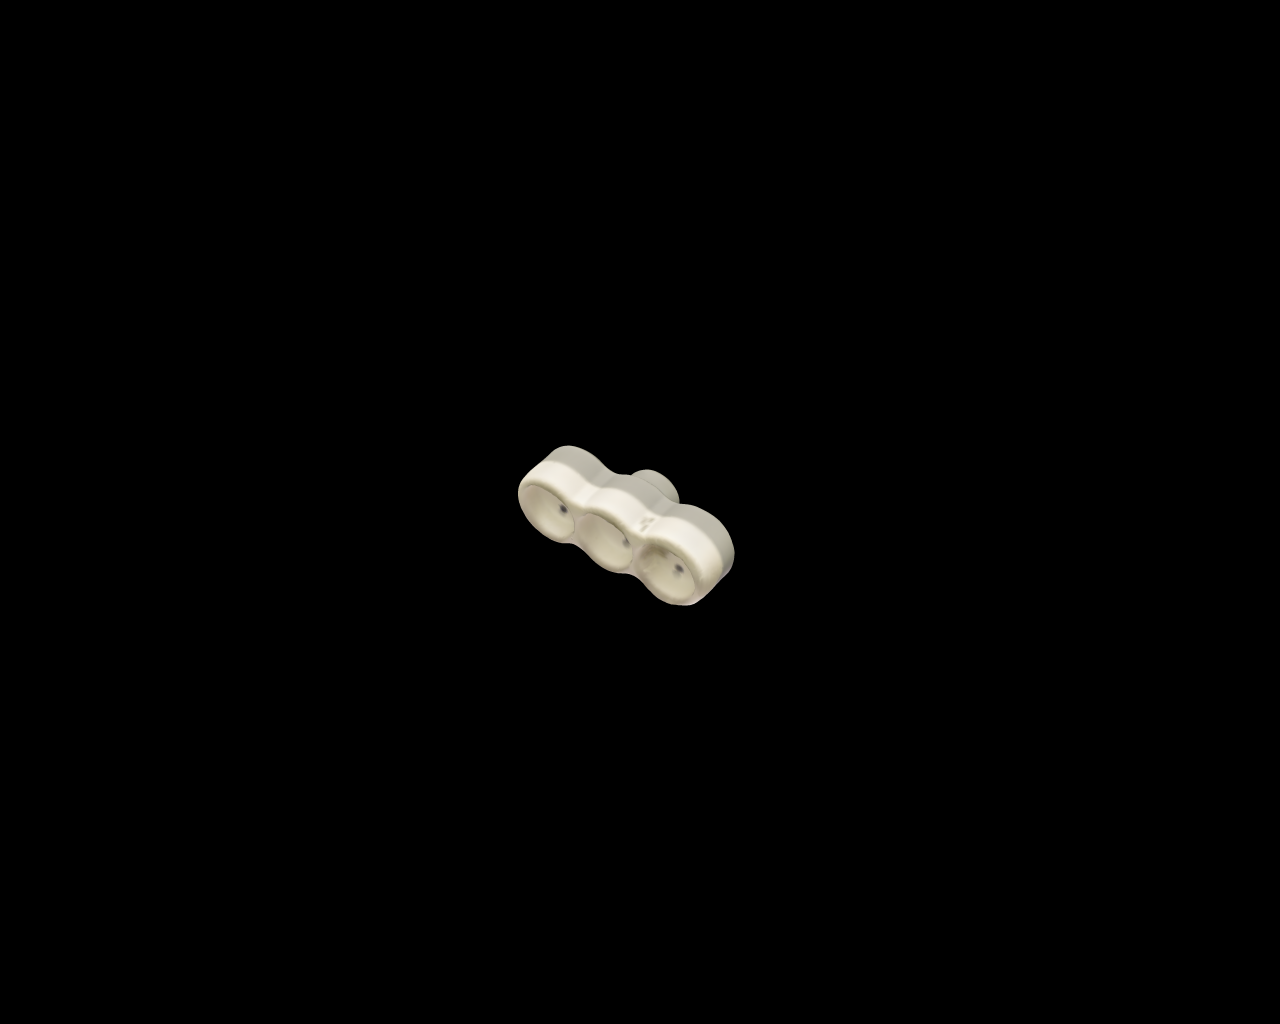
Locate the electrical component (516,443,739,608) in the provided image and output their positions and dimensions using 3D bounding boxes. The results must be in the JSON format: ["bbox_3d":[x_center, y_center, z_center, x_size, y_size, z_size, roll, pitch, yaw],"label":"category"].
[{"bbox_3d":[0.001,-0.003,0.650,0.138,0.052,0.074,27,50,25],"label":"electrical component"}]
